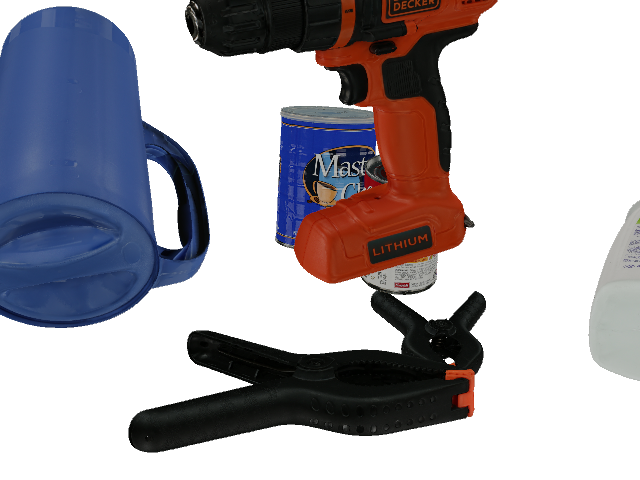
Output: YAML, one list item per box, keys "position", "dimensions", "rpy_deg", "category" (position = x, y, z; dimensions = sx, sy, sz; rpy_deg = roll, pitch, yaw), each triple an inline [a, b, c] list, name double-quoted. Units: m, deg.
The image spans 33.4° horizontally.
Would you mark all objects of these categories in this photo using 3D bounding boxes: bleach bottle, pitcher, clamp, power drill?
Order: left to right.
- position: [-0.180, -0.063, 0.796]
  dimensions: [0.145, 0.243, 0.149]
  rpy_deg: [-23, -45, 13]
  category: "pitcher"
- position: [-0.008, 0.092, 0.692]
  dimensions: [0.210, 0.036, 0.164]
  rpy_deg: [-1, 15, 0]
  category: "clamp"
- position: [0.019, -0.072, 0.603]
  dimensions: [0.184, 0.188, 0.057]
  rpy_deg: [-14, 32, -20]
  category: "power drill"
- position: [0.126, 0.094, 1.061]
  dimensions: [0.120, 0.039, 0.171]
  rpy_deg: [-8, 31, -9]
  category: "clamp"
- position: [0.248, 0.016, 0.718]
  dimensions: [0.103, 0.068, 0.250]
  rpy_deg: [9, 22, 21]
  category: "bleach bottle"

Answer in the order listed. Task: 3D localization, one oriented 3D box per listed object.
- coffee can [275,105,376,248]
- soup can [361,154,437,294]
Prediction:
- position: [0.006, -0.066, 1.124]
  dimensions: [0.103, 0.140, 0.103]
  rpy_deg: [3, 13, -1]
  category: "coffee can"
- position: [0.068, -0.015, 0.892]
  dimensions: [0.068, 0.102, 0.068]
  rpy_deg: [2, 27, -1]
  category: "soup can"
